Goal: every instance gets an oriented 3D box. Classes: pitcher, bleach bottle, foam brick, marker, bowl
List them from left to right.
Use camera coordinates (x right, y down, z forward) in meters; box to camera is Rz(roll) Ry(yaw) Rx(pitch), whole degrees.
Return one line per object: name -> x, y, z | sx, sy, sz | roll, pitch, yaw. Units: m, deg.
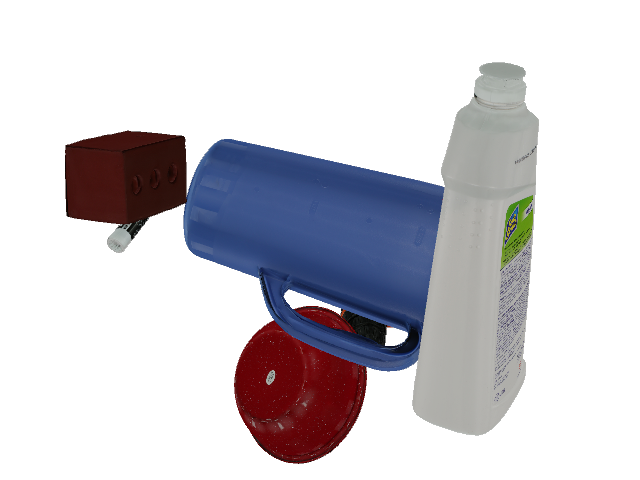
foam brick -> -0.138, -0.047, 0.762 | 0.051, 0.053, 0.078 | 9, 18, 25
marker -> -0.170, -0.033, 1.046 | 0.020, 0.020, 0.121 | 0, 39, 30
bowl -> -0.034, 0.140, 1.068 | 0.162, 0.162, 0.055 | 0, -14, 39
pitcher -> 0.007, 0.002, 0.912 | 0.243, 0.145, 0.149 | 16, 20, 12
bleach bottle -> 0.110, 0.003, 0.710 | 0.068, 0.251, 0.102 | 15, 32, 22

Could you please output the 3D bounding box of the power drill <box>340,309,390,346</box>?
power drill -> 0.115, 0.081, 1.215 | 0.187, 0.057, 0.184 | -1, 27, -1
